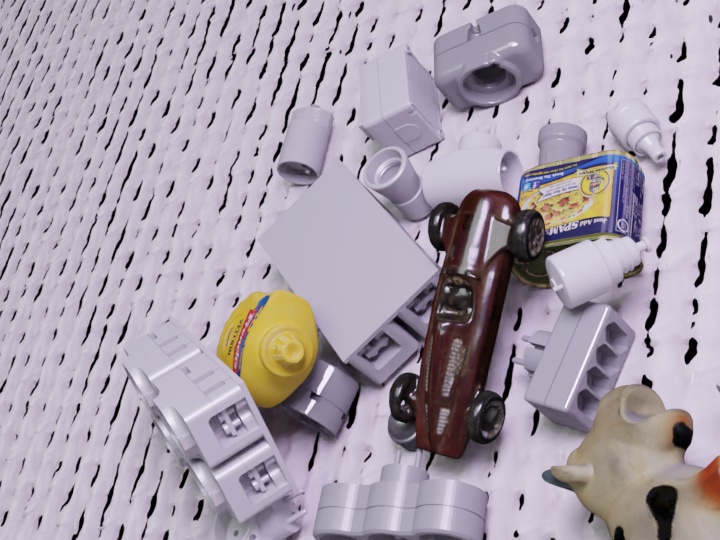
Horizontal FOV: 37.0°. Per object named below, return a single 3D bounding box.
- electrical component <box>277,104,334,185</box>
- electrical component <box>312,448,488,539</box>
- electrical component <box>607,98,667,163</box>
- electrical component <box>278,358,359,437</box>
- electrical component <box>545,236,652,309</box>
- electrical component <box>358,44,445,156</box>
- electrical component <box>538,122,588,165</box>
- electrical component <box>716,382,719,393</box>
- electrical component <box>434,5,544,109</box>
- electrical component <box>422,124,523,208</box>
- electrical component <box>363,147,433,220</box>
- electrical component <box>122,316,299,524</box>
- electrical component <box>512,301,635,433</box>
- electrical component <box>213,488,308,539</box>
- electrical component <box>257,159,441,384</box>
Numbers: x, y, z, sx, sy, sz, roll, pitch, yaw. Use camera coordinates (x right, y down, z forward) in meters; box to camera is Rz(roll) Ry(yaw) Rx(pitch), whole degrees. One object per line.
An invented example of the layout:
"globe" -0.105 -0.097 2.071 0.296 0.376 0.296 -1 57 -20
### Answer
"electrical component" -0.053 -0.131 1.079 0.043 0.043 0.081 -7 58 35
"electrical component" 0.031 0.168 0.803 0.138 0.052 0.073 -10 54 33
"electrical component" 0.223 -0.108 0.851 0.035 0.035 0.061 -37 47 13
"electrical component" -0.033 0.105 0.897 0.055 0.055 0.047 15 68 43
"electrical component" 0.168 -0.003 0.760 0.078 0.040 0.040 -24 46 -3
"electrical component" 0.035 -0.161 1.016 0.061 0.062 0.096 -23 50 26
"electrical component" 0.165 -0.092 0.883 0.040 0.040 0.046 -5 65 36
"electrical component" 0.263 0.079 0.680 0.047 0.055 0.055 -41 44 4
"electrical component" 0.116 -0.189 0.976 0.095 0.054 0.059 -19 52 28
"electrical component" 0.101 -0.092 0.930 0.077 0.043 0.079 -4 59 36
"electrical component" 0.038 -0.073 0.951 0.044 0.065 0.044 -21 50 27
"electrical component" -0.131 0.120 0.883 0.060 0.105 0.186 -30 24 -17
"electrical component" 0.145 0.065 0.786 0.076 0.047 0.083 13 71 44
"electrical component" -0.075 0.203 0.869 0.079 0.044 0.077 -33 46 20
"electrical component" 0.000 0.000 0.936 0.105 0.060 0.186 -44 44 5
